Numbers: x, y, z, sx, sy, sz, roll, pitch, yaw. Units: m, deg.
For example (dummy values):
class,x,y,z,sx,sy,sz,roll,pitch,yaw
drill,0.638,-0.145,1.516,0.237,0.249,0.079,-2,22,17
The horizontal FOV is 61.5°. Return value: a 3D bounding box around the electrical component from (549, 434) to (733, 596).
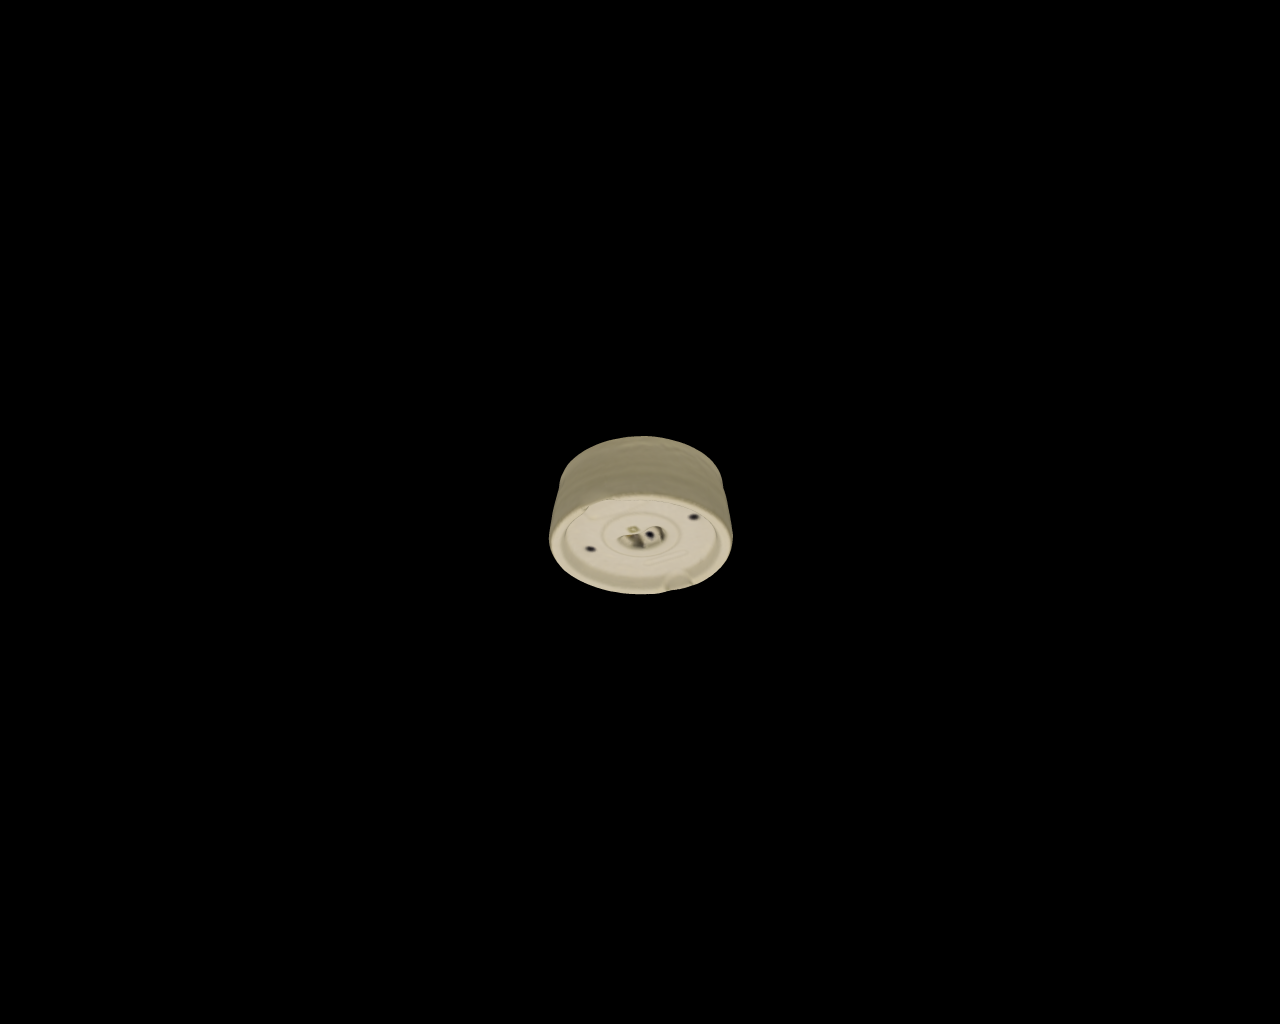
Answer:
class,x,y,z,sx,sy,sz,roll,pitch,yaw
electrical component,0.001,-0.003,0.650,0.108,0.060,0.108,0,-36,0
